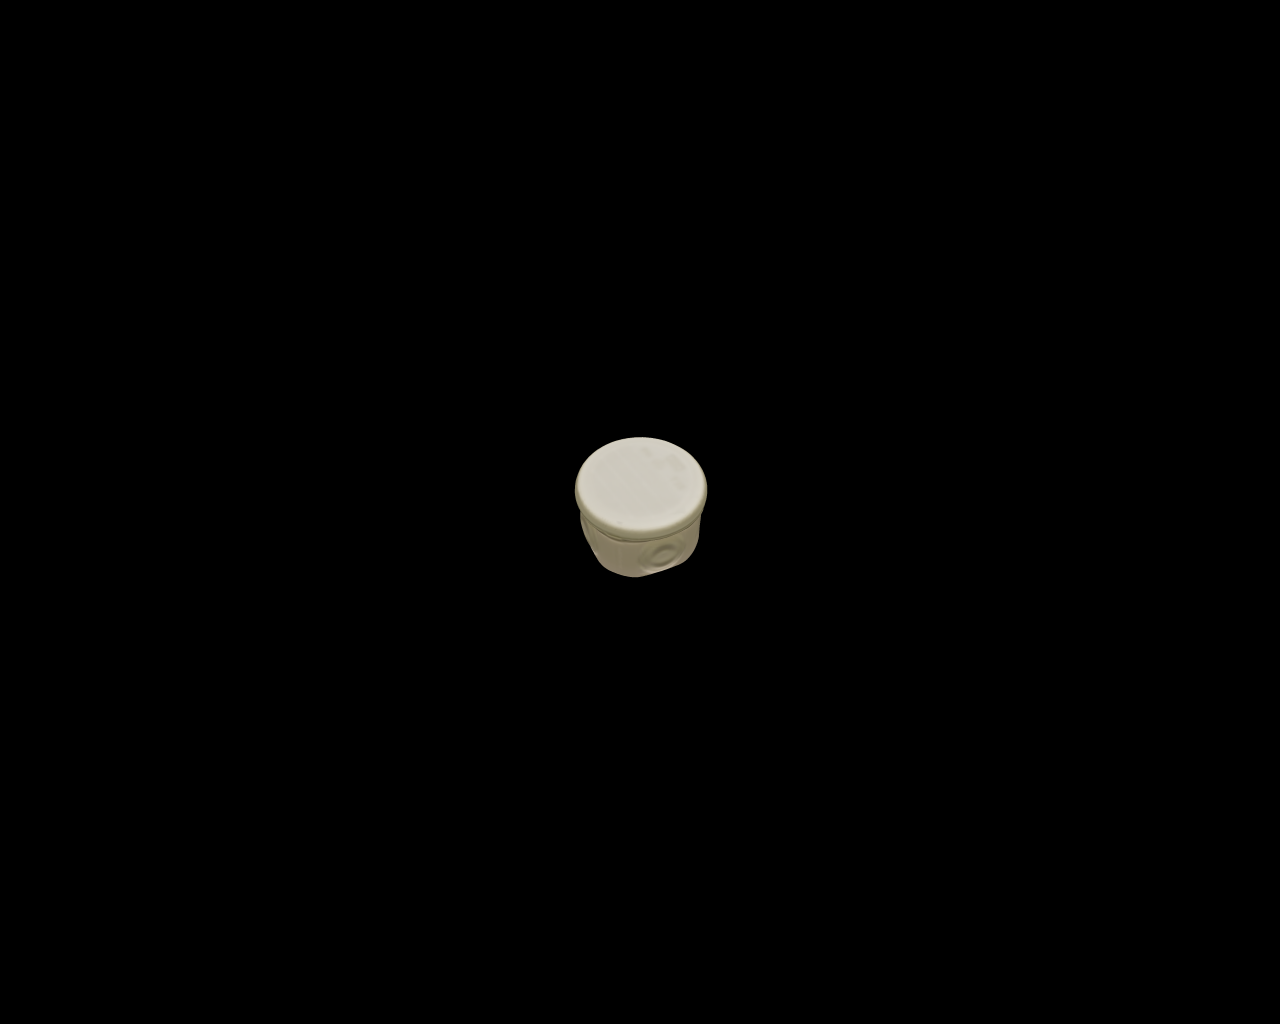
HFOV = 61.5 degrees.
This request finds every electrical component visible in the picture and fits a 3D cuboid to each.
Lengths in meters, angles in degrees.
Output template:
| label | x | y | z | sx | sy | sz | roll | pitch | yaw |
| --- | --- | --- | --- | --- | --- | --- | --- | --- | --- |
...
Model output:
| label | x | y | z | sx | sy | sz | roll | pitch | yaw |
| --- | --- | --- | --- | --- | --- | --- | --- | --- | --- |
| electrical component | 0.001 | -0.003 | 0.650 | 0.080 | 0.080 | 0.050 | 0 | -41 | 0 |
